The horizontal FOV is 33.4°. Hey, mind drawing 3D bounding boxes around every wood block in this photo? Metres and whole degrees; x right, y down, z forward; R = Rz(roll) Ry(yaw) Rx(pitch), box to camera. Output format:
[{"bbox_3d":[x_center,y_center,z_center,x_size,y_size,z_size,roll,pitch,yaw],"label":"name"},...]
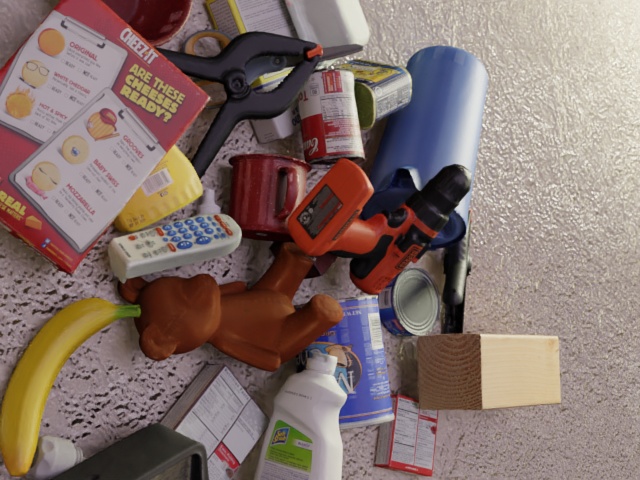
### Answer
[{"bbox_3d":[0.215,0.164,1.337,0.205,0.090,0.091,7,79,-52],"label":"wood block"}]

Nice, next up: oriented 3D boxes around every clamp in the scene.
[{"bbox_3d":[0.177,0.042,1.375,0.120,0.039,0.171,90,11,-53],"label":"clamp"},{"bbox_3d":[-0.099,-0.171,1.134,0.210,0.036,0.164,-31,101,-7],"label":"clamp"}]

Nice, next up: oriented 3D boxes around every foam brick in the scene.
[{"bbox_3d":[-0.008,0.002,1.224,0.051,0.053,0.078,55,51,-19],"label":"foam brick"}]

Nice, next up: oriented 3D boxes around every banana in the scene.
[{"bbox_3d":[-0.247,0.121,0.985,0.197,0.070,0.037,-58,156,-28],"label":"banana"}]

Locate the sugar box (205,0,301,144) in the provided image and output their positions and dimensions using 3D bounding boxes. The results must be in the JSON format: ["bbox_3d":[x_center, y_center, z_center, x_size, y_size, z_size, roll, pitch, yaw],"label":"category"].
[{"bbox_3d":[-0.058,-0.207,1.228,0.093,0.048,0.176,-28,103,-42],"label":"sugar box"}]

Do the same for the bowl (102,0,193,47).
[{"bbox_3d":[-0.211,-0.268,1.097,0.161,0.055,0.162,10,75,-40],"label":"bowl"}]

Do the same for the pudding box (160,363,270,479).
[{"bbox_3d":[-0.113,0.197,1.102,0.090,0.039,0.113,54,50,-20],"label":"pudding box"}]

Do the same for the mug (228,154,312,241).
[{"bbox_3d":[-0.052,-0.045,1.156,0.093,0.117,0.081,9,80,-28],"label":"mug"}]

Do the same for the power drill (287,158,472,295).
[{"bbox_3d":[0.066,-0.026,1.152,0.187,0.184,0.057,21,23,-52],"label":"power drill"}]

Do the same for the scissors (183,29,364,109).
[{"bbox_3d":[-0.062,-0.209,1.171,0.201,0.016,0.096,-26,87,-5],"label":"scissors"}]

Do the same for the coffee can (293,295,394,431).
[{"bbox_3d":[0.023,0.137,1.190,0.102,0.103,0.140,-3,83,-42],"label":"coffee can"}]

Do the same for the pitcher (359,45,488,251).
[{"bbox_3d":[0.139,-0.114,1.340,0.145,0.149,0.242,26,61,-18],"label":"pitcher"}]

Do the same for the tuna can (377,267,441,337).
[{"bbox_3d":[0.110,0.078,1.325,0.085,0.034,0.086,10,75,-40],"label":"tuna can"}]

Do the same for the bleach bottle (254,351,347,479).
[{"bbox_3d":[-0.017,0.242,1.104,0.068,0.103,0.251,24,78,-61],"label":"bleach bottle"}]

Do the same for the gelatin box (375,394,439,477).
[{"bbox_3d":[0.105,0.237,1.293,0.073,0.030,0.089,21,68,-36],"label":"gelatin box"}]

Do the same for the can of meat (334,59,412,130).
[{"bbox_3d":[0.047,-0.178,1.277,0.083,0.102,0.057,-31,129,-43],"label":"can of meat"}]

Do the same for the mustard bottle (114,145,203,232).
[{"bbox_3d":[-0.200,-0.110,1.072,0.096,0.058,0.191,-30,102,-24],"label":"mustard bottle"}]

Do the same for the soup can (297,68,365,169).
[{"bbox_3d":[0.011,-0.136,1.199,0.068,0.069,0.102,-2,83,-42],"label":"soup can"}]

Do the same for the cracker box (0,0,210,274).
[{"bbox_3d":[-0.233,-0.101,0.988,0.164,0.072,0.213,41,75,-20],"label":"cracker box"}]
